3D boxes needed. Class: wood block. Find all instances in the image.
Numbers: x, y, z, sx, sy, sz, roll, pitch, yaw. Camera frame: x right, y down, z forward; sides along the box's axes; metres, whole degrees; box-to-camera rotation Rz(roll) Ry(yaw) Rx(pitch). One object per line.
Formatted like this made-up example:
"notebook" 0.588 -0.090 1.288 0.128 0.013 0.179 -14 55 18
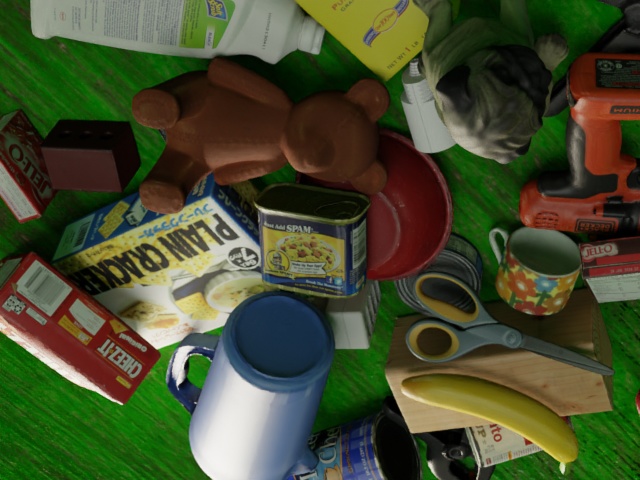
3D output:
"wood block" 0.180 0.122 1.072 0.206 0.090 0.090 -11 123 22

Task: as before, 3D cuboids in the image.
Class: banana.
"banana" 0.176 0.170 1.026 0.197 0.037 0.070 29 125 -7

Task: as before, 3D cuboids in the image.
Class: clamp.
"clamp" 0.140 0.223 1.190 0.120 0.039 0.171 -5 122 16
"clamp" 0.253 -0.177 0.861 0.210 0.036 0.164 -2 129 19

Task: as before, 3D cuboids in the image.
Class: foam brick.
"foam brick" -0.224 -0.082 1.045 0.078 0.053 0.051 3 127 12

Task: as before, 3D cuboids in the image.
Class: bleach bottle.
"bleach bottle" -0.120 -0.199 0.926 0.251 0.068 0.103 14 133 0

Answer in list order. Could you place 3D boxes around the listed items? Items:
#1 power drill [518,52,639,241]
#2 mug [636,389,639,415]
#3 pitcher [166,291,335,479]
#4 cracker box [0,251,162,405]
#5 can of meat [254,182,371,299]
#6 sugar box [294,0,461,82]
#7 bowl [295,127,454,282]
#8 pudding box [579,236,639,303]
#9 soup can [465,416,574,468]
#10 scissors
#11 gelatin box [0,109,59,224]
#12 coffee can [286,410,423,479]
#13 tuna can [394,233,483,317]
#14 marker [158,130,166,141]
"power drill" 0.269 -0.070 0.905 0.184 0.057 0.188 3 139 5
"mug" 0.369 0.182 1.073 0.117 0.081 0.093 25 128 -5
"pitcher" -0.068 0.150 1.093 0.149 0.145 0.243 -8 149 -17
"cracker box" -0.271 0.091 1.106 0.164 0.072 0.214 41 162 -16
"can of meat" -0.006 0.001 0.961 0.102 0.057 0.084 10 119 21
"sugar box" 0.023 -0.222 0.880 0.176 0.048 0.093 38 125 -16
"bowl" 0.040 -0.023 0.997 0.162 0.055 0.162 10 117 20
"pudding box" 0.288 0.026 0.968 0.090 0.039 0.113 -6 162 19
"soup can" 0.205 0.191 1.112 0.102 0.068 0.068 -18 123 1
"scissors" 0.165 0.104 1.006 0.202 0.016 0.096 35 103 18
"gelatin box" -0.295 -0.073 1.057 0.030 0.073 0.089 -17 121 25
"coffee can" 0.030 0.259 1.206 0.141 0.102 0.102 -23 118 28
"tuna can" 0.118 0.033 1.056 0.086 0.033 0.086 7 128 9
"marker" -0.132 -0.082 1.044 0.020 0.020 0.121 -15 121 24
